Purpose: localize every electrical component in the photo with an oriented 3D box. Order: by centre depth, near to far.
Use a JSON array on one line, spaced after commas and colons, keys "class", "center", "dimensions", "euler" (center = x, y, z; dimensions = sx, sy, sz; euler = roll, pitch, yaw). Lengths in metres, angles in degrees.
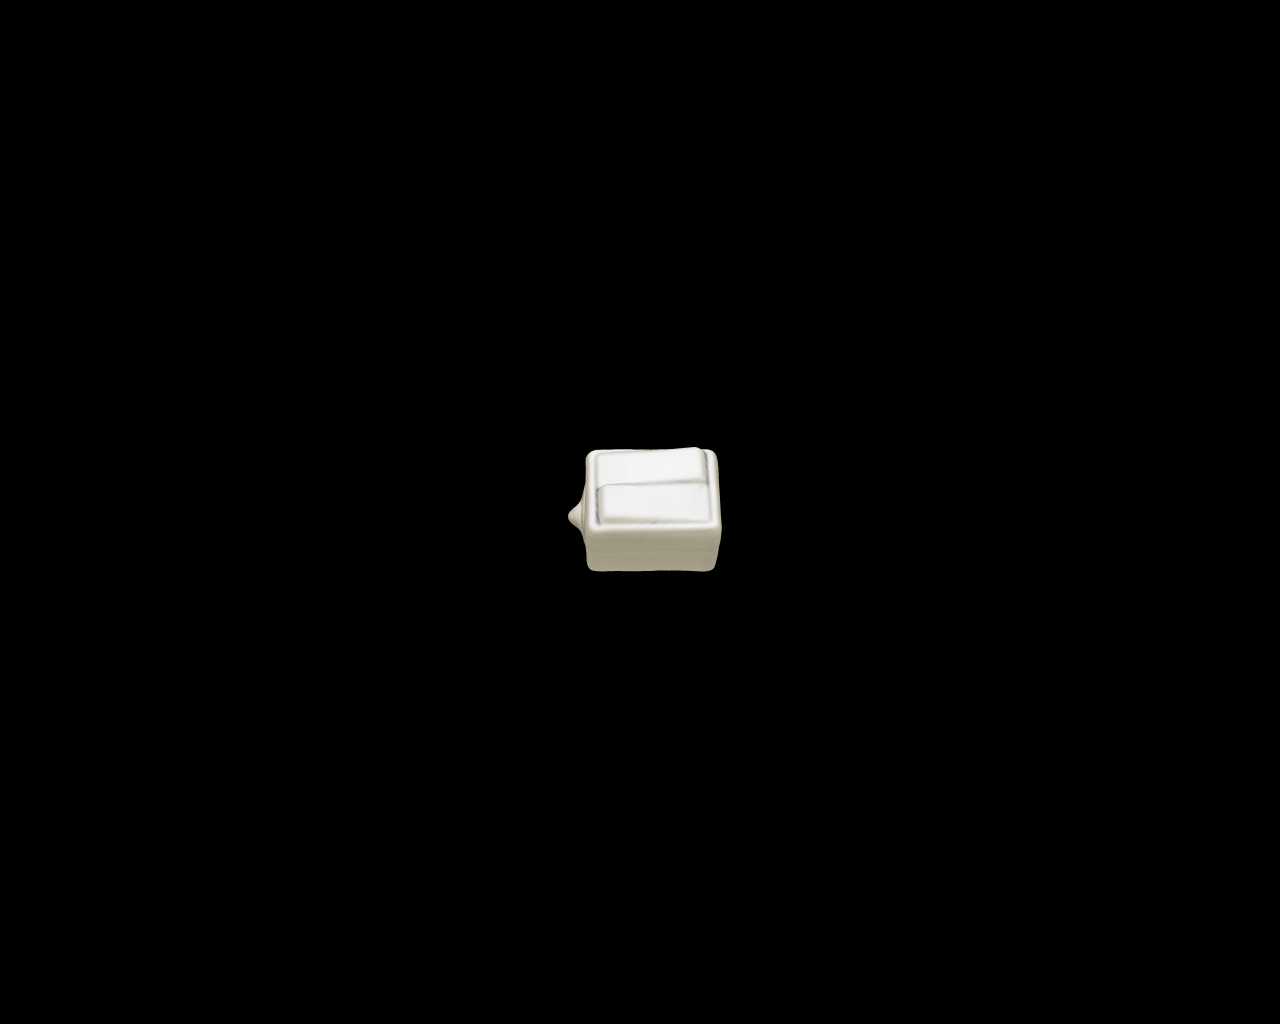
[{"class": "electrical component", "center": [0.001, -0.003, 0.650], "dimensions": [0.096, 0.062, 0.061], "euler": [0, -32, 0]}]
